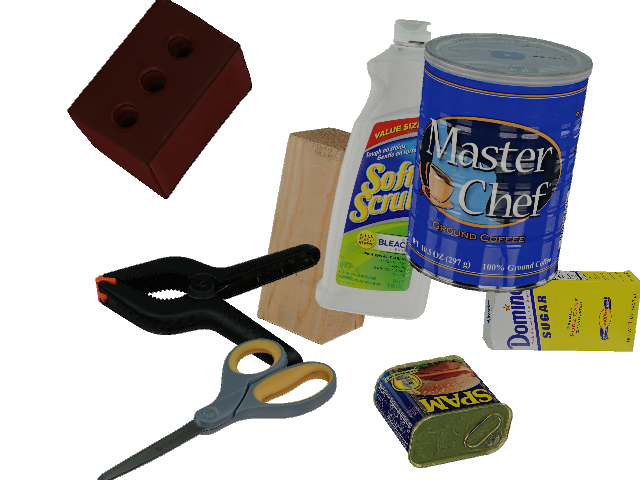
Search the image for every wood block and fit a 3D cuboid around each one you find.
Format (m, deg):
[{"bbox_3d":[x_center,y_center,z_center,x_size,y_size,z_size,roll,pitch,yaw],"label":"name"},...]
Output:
[{"bbox_3d":[0.007,-0.008,1.142,0.090,0.206,0.090,21,20,28],"label":"wood block"}]

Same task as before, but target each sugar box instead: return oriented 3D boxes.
[{"bbox_3d":[0.287,0.084,1.276,0.176,0.093,0.048,0,18,-5],"label":"sugar box"}]

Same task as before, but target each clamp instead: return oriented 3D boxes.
[{"bbox_3d":[-0.103,0.059,0.979,0.210,0.036,0.164,0,37,-2],"label":"clamp"}]

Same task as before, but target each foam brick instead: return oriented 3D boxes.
[{"bbox_3d":[-0.080,-0.072,0.541,0.053,0.078,0.051,34,-10,11],"label":"foam brick"}]

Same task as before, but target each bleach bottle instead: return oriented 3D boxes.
[{"bbox_3d":[0.057,-0.062,0.917,0.102,0.251,0.068,8,16,8],"label":"bleach bottle"}]

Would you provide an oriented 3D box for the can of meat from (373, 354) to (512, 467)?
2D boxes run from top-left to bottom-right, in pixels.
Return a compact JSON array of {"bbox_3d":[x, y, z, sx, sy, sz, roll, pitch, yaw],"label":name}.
[{"bbox_3d":[0.109,0.153,0.975,0.102,0.057,0.084,-7,31,-22],"label":"can of meat"}]

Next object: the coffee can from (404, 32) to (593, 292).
[{"bbox_3d":[0.111,-0.052,0.682,0.103,0.140,0.103,3,24,-2],"label":"coffee can"}]

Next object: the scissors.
[{"bbox_3d":[-0.084,0.118,0.782,0.201,0.016,0.096,-14,34,-27],"label":"scissors"}]
